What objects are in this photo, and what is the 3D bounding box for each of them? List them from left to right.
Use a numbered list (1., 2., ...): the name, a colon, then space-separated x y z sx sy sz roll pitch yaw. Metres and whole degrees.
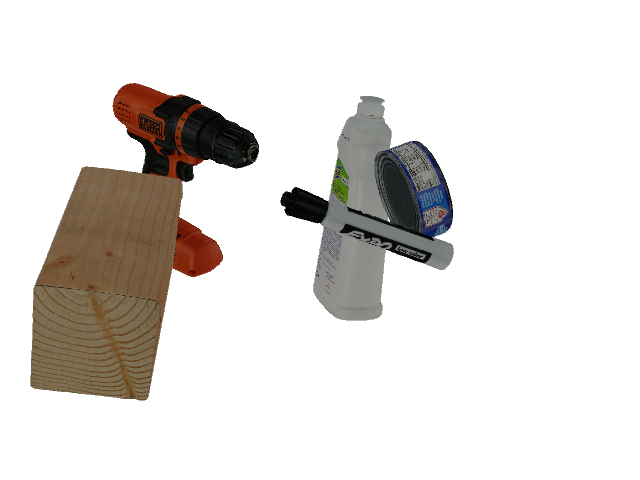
1. wood block: -0.167 0.027 0.859 0.090 0.091 0.206 8 27 -6
2. power drill: -0.140 -0.059 1.118 0.185 0.188 0.057 26 36 32
3. bleach bottle: 0.046 -0.040 1.241 0.068 0.251 0.103 -1 21 -23
4. marker: 0.030 -0.008 0.687 0.121 0.020 0.020 20 -7 -20
5. tuna can: 0.079 -0.041 0.914 0.033 0.086 0.086 -21 5 -13
